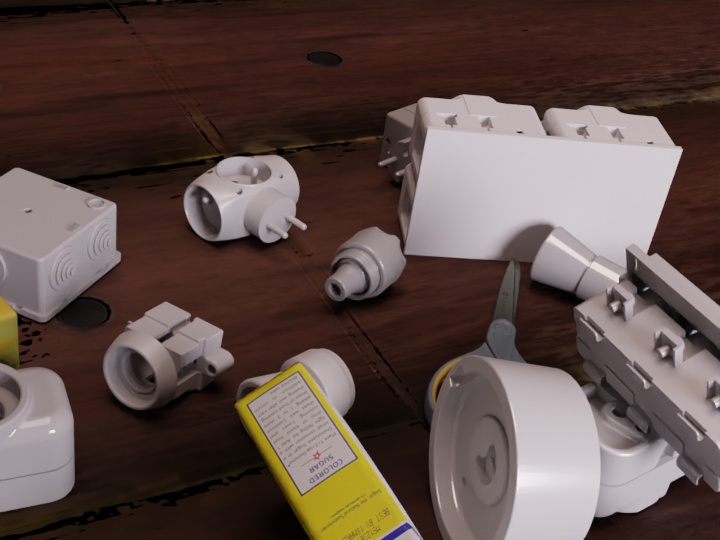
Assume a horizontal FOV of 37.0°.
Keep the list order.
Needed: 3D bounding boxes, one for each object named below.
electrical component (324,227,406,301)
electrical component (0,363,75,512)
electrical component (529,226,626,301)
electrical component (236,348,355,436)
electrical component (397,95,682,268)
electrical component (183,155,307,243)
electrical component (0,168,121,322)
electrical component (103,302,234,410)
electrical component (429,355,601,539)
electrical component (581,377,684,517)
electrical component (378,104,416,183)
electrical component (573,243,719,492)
[{"bbox_3d":[0.000,0.000,0.737,0.043,0.043,0.062,26,39,23],"label":"electrical component"},{"bbox_3d":[-0.197,0.086,0.550,0.095,0.059,0.053,-7,38,-23],"label":"electrical component"},{"bbox_3d":[0.161,0.003,0.774,0.065,0.044,0.044,31,40,21],"label":"electrical component"},{"bbox_3d":[-0.036,0.074,0.619,0.055,0.045,0.045,-24,46,-40],"label":"electrical component"},{"bbox_3d":[0.129,-0.066,0.808,0.186,0.105,0.060,4,35,-8],"label":"electrical component"},{"bbox_3d":[-0.074,-0.046,0.784,0.079,0.044,0.077,33,41,30],"label":"electrical component"},{"bbox_3d":[-0.218,-0.020,0.708,0.100,0.048,0.099,20,36,15],"label":"electrical component"},{"bbox_3d":[-0.117,0.052,0.632,0.066,0.048,0.055,24,29,21],"label":"electrical component"},{"bbox_3d":[0.084,0.099,0.560,0.060,0.108,0.108,4,34,-19],"label":"electrical component"},{"bbox_3d":[0.153,0.098,0.616,0.095,0.059,0.054,-17,42,-33],"label":"electrical component"},{"bbox_3d":[0.048,-0.091,0.876,0.083,0.047,0.076,34,41,31],"label":"electrical component"},{"bbox_3d":[0.172,0.053,0.571,0.063,0.078,0.121,-28,45,-12],"label":"electrical component"}]
